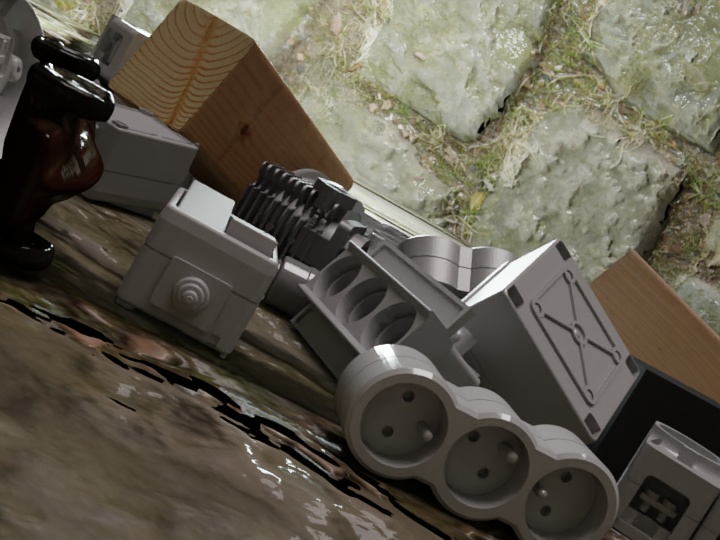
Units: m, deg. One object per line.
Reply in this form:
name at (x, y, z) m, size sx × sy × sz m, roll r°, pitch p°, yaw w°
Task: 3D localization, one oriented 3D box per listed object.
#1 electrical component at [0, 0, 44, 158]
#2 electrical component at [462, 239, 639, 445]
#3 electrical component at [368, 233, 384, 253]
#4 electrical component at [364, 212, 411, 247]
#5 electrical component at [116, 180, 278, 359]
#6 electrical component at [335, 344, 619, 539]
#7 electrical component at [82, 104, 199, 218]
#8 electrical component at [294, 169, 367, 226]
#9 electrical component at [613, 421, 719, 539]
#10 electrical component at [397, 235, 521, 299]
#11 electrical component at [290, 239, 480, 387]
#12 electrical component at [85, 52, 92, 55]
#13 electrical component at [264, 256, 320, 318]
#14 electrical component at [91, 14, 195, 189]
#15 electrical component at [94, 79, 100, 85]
electrical component at (-0.225, -0.119, 0.628) m, size 0.064 × 0.099 × 0.099 m, roll 25°, pitch 6°, yaw 8°
electrical component at (0.116, 0.050, 0.680) m, size 0.108 × 0.056 × 0.109 m, roll 59°, pitch 35°, yaw -2°
electrical component at (0.000, 0.000, 0.843) m, size 0.035 × 0.061 × 0.035 m, roll 29°, pitch 7°, yaw -4°
electrical component at (0.025, 0.000, 0.955) m, size 0.105 × 0.060 × 0.186 m, roll 27°, pitch 8°, yaw -27°
electrical component at (-0.078, -0.003, 0.539) m, size 0.062 × 0.061 × 0.096 m, roll 29°, pitch 7°, yaw -10°
electrical component at (0.051, 0.080, 0.513) m, size 0.138 × 0.052 × 0.073 m, roll 28°, pitch 7°, yaw -13°
electrical component at (-0.169, -0.077, 0.723) m, size 0.062 × 0.061 × 0.096 m, roll 34°, pitch 14°, yaw 29°
electrical component at (-0.038, -0.036, 0.853) m, size 0.051 × 0.080 × 0.080 m, roll 32°, pitch 6°, yaw 39°
electrical component at (0.230, 0.159, 0.652) m, size 0.150 × 0.061 × 0.089 m, roll 32°, pitch 7°, yaw 16°
electrical component at (0.090, 0.027, 0.771) m, size 0.138 × 0.073 × 0.052 m, roll 11°, pitch -31°, yaw -6°
electrical component at (0.016, 0.037, 0.627) m, size 0.063 × 0.079 × 0.121 m, roll 52°, pitch -4°, yaw -28°
electrical component at (-0.243, -0.153, 0.955) m, size 0.077 × 0.065 × 0.047 m, roll -18°, pitch 41°, yaw -41°
electrical component at (-0.054, 0.006, 0.689) m, size 0.061 × 0.035 × 0.035 m, roll 26°, pitch 7°, yaw -8°
electrical component at (-0.157, -0.131, 0.954) m, size 0.186 × 0.105 × 0.060 m, roll 23°, pitch 10°, yaw -44°
electrical component at (-0.255, -0.149, 0.875) m, size 0.057 × 0.058 × 0.078 m, roll 27°, pitch 6°, yaw -46°
